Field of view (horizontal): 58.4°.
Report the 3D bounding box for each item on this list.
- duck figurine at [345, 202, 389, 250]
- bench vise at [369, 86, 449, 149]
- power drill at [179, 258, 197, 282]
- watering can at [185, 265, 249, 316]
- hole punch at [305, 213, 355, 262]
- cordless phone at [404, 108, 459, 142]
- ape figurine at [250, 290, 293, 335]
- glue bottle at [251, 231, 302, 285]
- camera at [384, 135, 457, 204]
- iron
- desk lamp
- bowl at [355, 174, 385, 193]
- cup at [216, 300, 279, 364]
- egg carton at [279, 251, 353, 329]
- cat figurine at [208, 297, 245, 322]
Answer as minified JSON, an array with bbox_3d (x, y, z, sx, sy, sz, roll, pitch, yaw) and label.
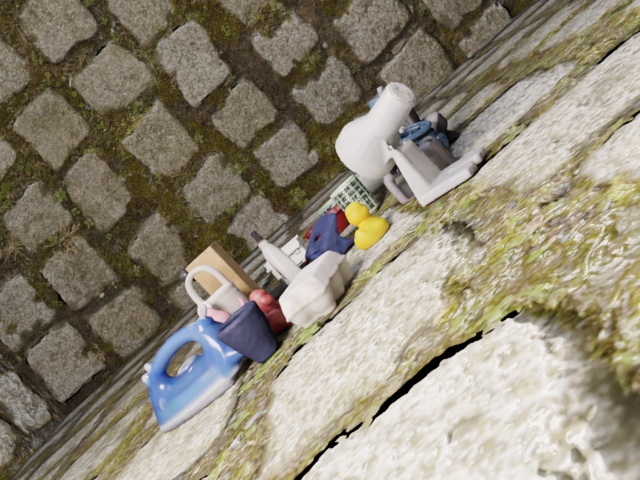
[{"bbox_3d":[0.085,-0.035,1.142,0.077,0.086,0.105,-37,9,31],"label":"duck figurine"},{"bbox_3d":[0.168,-0.240,1.357,0.207,0.220,0.121,-38,9,28],"label":"bench vise"},{"bbox_3d":[-0.293,0.127,1.670,0.075,0.208,0.230,-39,8,20],"label":"power drill"},{"bbox_3d":[-0.229,0.142,1.322,0.101,0.194,0.172,-43,8,-7],"label":"watering can"},{"bbox_3d":[0.012,0.005,1.267,0.101,0.091,0.108,-47,9,-31],"label":"hole punch"},{"bbox_3d":[0.244,-0.297,1.426,0.094,0.185,0.147,-43,8,-6],"label":"cordless phone"},{"bbox_3d":[-0.097,0.133,1.094,0.076,0.092,0.078,-39,9,23],"label":"ape figurine"},{"bbox_3d":[-0.085,0.046,1.208,0.037,0.173,0.078,-44,8,-17],"label":"glue bottle"},{"bbox_3d":[0.208,-0.168,1.210,0.143,0.101,0.137,-37,9,34],"label":"camera"},{"bbox_3d":[-0.251,0.241,1.074,0.258,0.141,0.118,-41,8,10],"label":"iron"},{"bbox_3d":[0.157,-0.171,1.056,0.203,0.213,0.118,-34,11,45],"label":"desk lamp"},{"bbox_3d":[0.162,-0.183,1.620,0.167,0.075,0.167,-41,8,7],"label":"bowl"},{"bbox_3d":[-0.120,0.167,1.011,0.092,0.095,0.117,-42,8,-3],"label":"cup"},{"bbox_3d":[-0.005,0.083,0.993,0.107,0.069,0.150,-37,9,31],"label":"egg carton"},{"bbox_3d":[-0.187,0.175,1.212,0.067,0.118,0.128,-33,12,49],"label":"cat figurine"}]
